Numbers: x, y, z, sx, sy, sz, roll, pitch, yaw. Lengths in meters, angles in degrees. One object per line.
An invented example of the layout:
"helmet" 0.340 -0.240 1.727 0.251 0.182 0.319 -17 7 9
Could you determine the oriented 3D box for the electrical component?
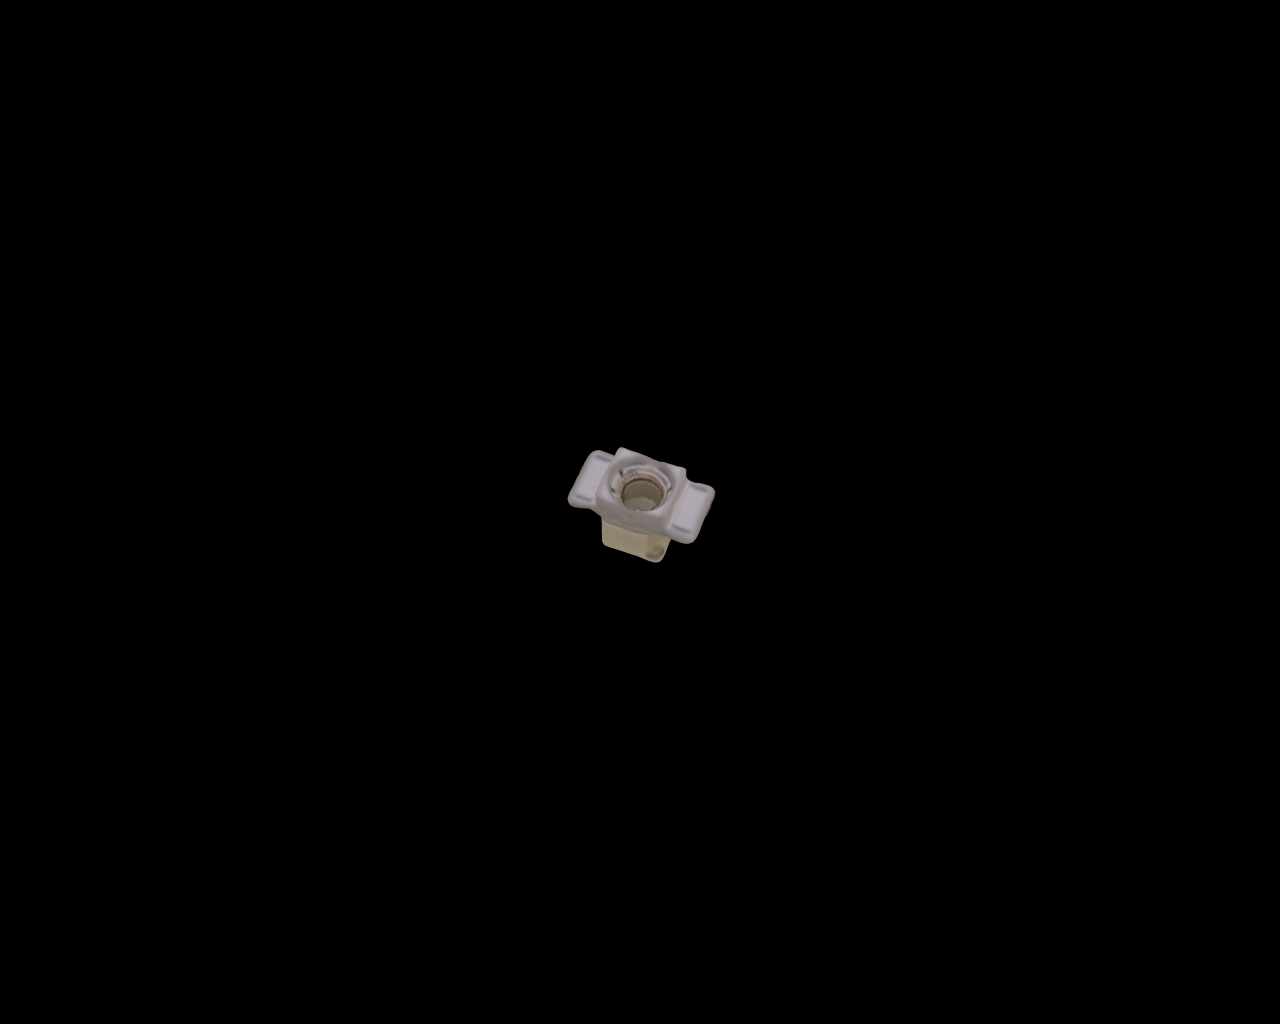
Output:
"electrical component" 0.001 -0.003 0.650 0.081 0.042 0.063 20 -31 13
